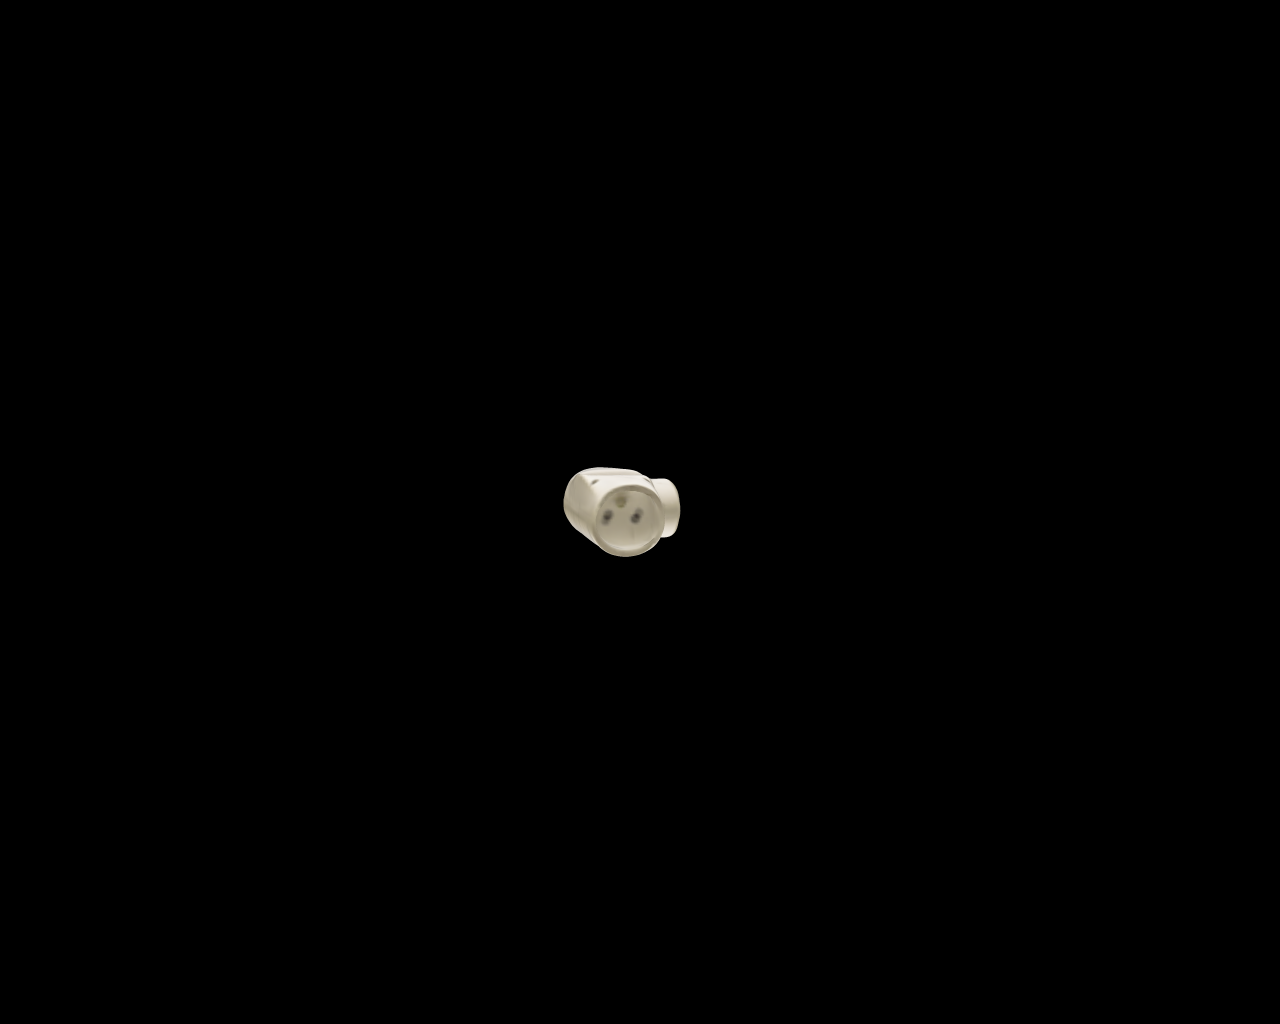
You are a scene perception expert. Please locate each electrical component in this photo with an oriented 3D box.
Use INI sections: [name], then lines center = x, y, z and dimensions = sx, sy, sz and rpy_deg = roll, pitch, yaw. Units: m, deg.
[electrical component]
center = 0.001, -0.003, 0.650
dimensions = 0.079, 0.043, 0.077
rpy_deg = -3, 10, -15
